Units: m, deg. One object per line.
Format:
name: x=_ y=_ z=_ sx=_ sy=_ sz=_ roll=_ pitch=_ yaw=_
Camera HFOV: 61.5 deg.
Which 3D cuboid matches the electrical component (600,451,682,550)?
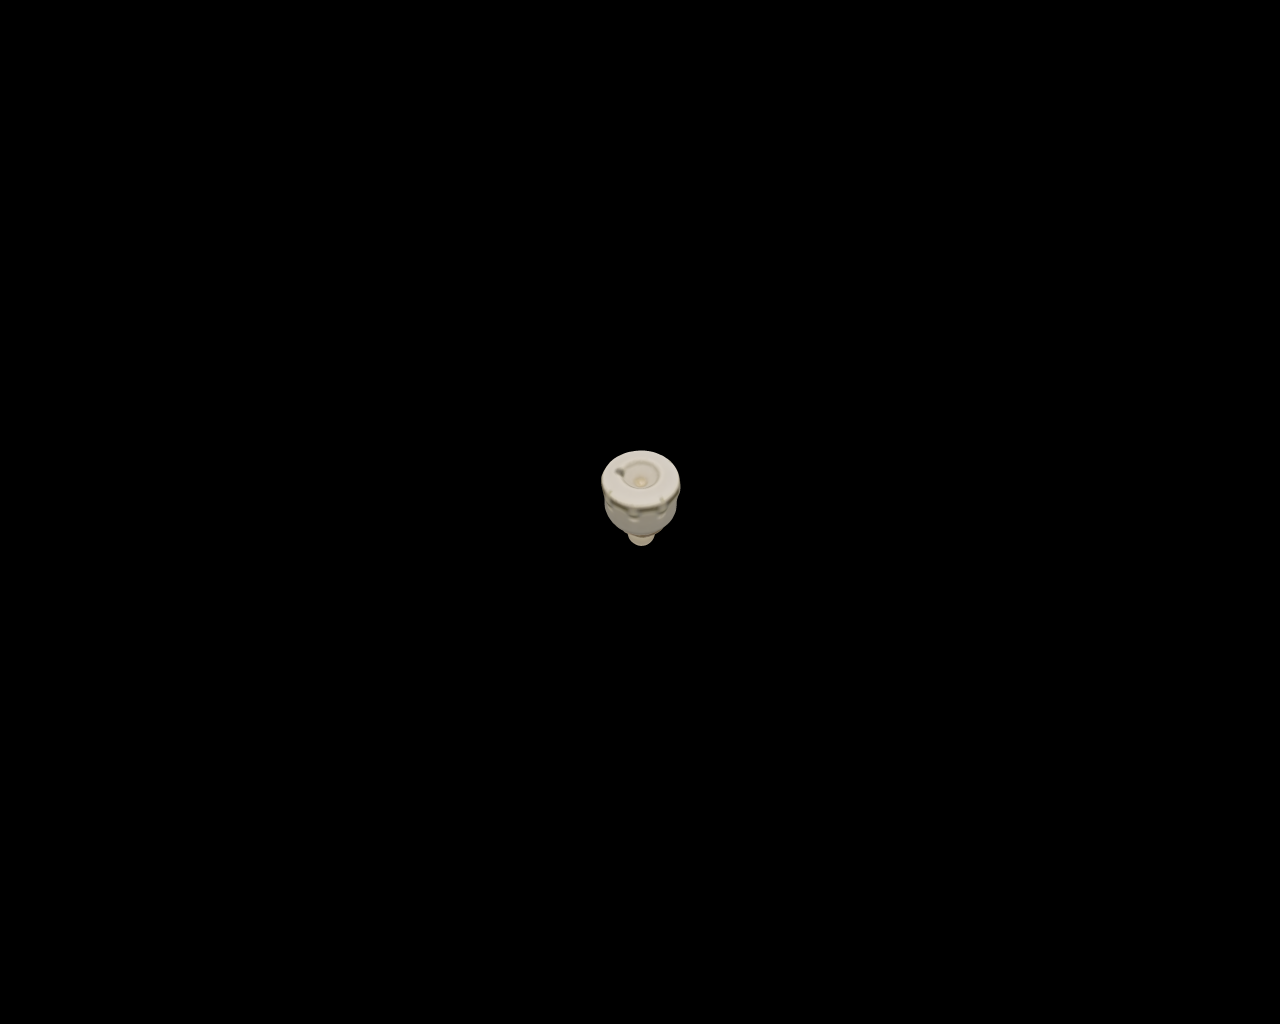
electrical component: x=0.001 y=-0.003 z=0.650 sx=0.048 sy=0.048 sz=0.062 roll=0 pitch=-41 yaw=0
